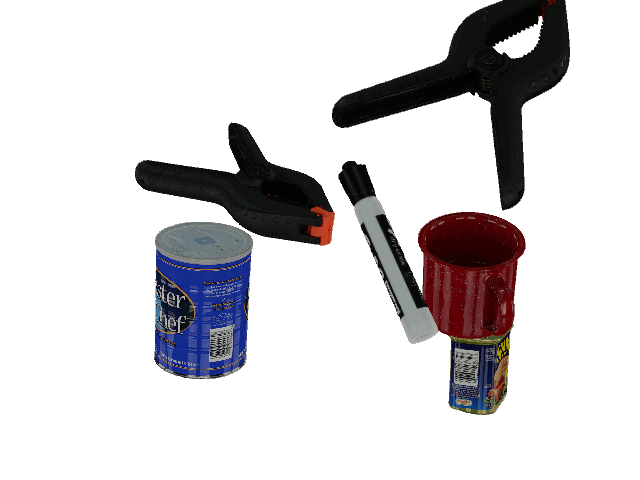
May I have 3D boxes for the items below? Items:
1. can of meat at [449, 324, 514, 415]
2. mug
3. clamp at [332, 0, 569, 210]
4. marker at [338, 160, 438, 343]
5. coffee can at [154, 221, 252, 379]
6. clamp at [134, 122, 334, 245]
[{"bbox_3d":[0.175,0.137,1.170,0.057,0.084,0.102,5,9,21],"label":"can of meat"},{"bbox_3d":[0.137,0.039,0.938,0.093,0.081,0.117,-15,35,-19],"label":"mug"},{"bbox_3d":[0.135,-0.119,0.821,0.165,0.209,0.036,37,-22,28],"label":"clamp"},{"bbox_3d":[0.039,0.004,0.648,0.020,0.121,0.020,-20,-19,-8],"label":"marker"},{"bbox_3d":[-0.127,0.063,1.147,0.103,0.140,0.103,4,22,-2],"label":"coffee can"},{"bbox_3d":[-0.065,-0.041,0.862,0.120,0.039,0.172,-27,43,-30],"label":"clamp"}]
